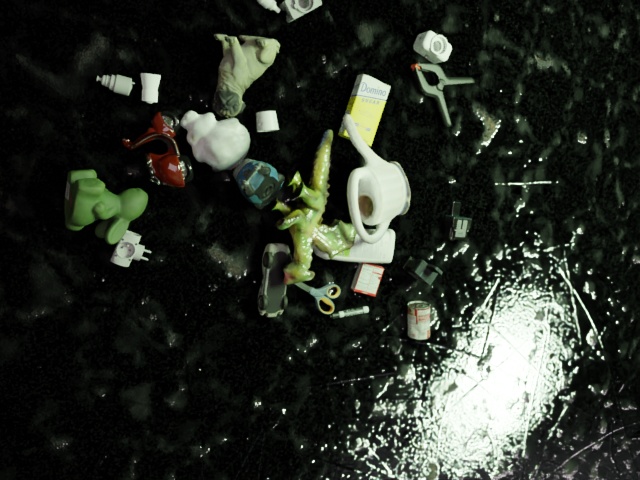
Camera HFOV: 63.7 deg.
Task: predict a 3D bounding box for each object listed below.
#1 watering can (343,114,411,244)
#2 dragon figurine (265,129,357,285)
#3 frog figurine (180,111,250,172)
[{"bbox_3d":[0.147,-0.166,1.380,0.226,0.104,0.345,-18,104,-47],"label":"watering can"},{"bbox_3d":[0.004,-0.068,1.360,0.240,0.122,0.415,40,72,-26],"label":"dragon figurine"},{"bbox_3d":[-0.250,-0.247,1.228,0.137,0.125,0.157,-35,124,6],"label":"frog figurine"}]
